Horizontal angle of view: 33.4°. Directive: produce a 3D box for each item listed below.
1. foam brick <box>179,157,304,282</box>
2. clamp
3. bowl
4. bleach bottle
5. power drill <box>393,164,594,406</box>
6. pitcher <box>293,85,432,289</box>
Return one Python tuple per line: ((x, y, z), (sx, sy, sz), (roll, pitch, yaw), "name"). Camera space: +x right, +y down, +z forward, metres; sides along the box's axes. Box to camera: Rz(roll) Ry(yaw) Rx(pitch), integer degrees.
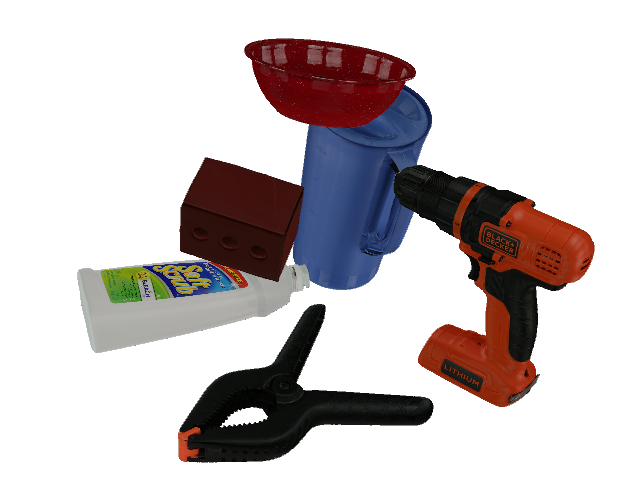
((-0.057, -0.015, 0.761), (0.078, 0.051, 0.053), (17, -39, 6), "foam brick")
((-0.021, 0.137, 0.894), (0.209, 0.036, 0.165), (-27, 45, -36), "clamp")
((0.006, -0.145, 1.001), (0.162, 0.055, 0.162), (7, 22, -3), "bowl")
((-0.138, 0.057, 1.194), (0.250, 0.068, 0.103), (-10, 36, -15), "bleach bottle")
((0.134, 0.039, 0.924), (0.185, 0.188, 0.057), (27, 40, 31), "power drill")
((0.041, -0.053, 1.217), (0.145, 0.243, 0.149), (19, 43, 7), "pitcher")
